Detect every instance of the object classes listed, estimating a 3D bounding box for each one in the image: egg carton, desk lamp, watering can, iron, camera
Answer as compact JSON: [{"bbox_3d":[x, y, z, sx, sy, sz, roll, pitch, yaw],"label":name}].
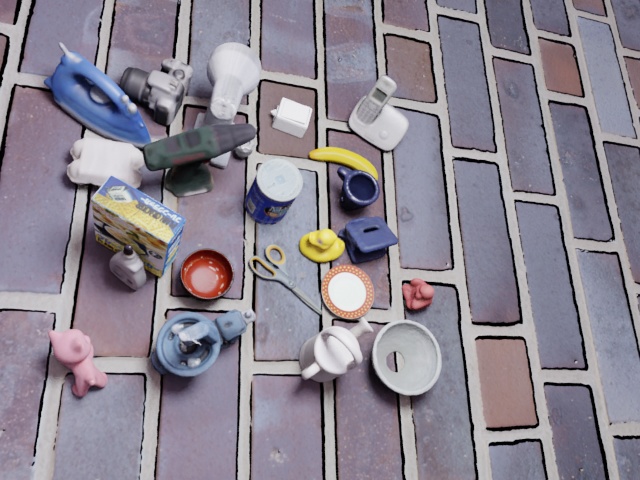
[{"bbox_3d":[-0.456,-0.160,1.225,0.150,0.069,0.107,6,68,-17],"label":"egg carton"},{"bbox_3d":[-0.214,-0.303,1.285,0.118,0.213,0.203,15,65,-13],"label":"desk lamp"},{"bbox_3d":[0.034,0.223,1.178,0.101,0.193,0.173,32,63,-5],"label":"watering can"},{"bbox_3d":[-0.465,-0.312,1.240,0.258,0.141,0.119,36,62,-3],"label":"iron"},{"bbox_3d":[-0.377,-0.361,1.314,0.137,0.100,0.143,22,64,-10],"label":"camera"}]

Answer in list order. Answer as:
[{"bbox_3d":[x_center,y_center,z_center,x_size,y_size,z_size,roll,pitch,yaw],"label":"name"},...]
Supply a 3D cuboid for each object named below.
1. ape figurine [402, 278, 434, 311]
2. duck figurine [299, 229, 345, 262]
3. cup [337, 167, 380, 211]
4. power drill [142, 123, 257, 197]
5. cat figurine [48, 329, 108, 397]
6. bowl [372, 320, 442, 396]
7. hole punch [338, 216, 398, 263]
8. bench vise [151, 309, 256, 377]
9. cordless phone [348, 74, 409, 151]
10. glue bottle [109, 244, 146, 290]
[{"bbox_3d":[0.237,0.127,1.345,0.076,0.092,0.078,34,63,-4],"label":"ape figurine"},{"bbox_3d":[0.012,0.005,1.317,0.105,0.086,0.077,9,67,-16],"label":"duck figurine"},{"bbox_3d":[0.076,-0.118,1.382,0.118,0.094,0.092,42,62,0],"label":"cup"},{"bbox_3d":[-0.261,-0.173,1.221,0.230,0.208,0.075,-15,75,-24],"label":"power drill"},{"bbox_3d":[-0.445,0.218,1.053,0.067,0.117,0.128,-28,81,-26],"label":"cat figurine"},{"bbox_3d":[0.182,0.267,1.280,0.168,0.074,0.167,7,68,-17],"label":"bowl"},{"bbox_3d":[0.114,-0.009,1.355,0.109,0.091,0.101,-15,75,-24],"label":"hole punch"},{"bbox_3d":[-0.222,0.170,1.093,0.121,0.219,0.208,45,62,2],"label":"bench vise"},{"bbox_3d":[0.167,-0.323,1.444,0.148,0.184,0.094,31,63,-6],"label":"cordless phone"},{"bbox_3d":[-0.373,0.044,1.116,0.078,0.173,0.037,41,62,0],"label":"glue bottle"}]
